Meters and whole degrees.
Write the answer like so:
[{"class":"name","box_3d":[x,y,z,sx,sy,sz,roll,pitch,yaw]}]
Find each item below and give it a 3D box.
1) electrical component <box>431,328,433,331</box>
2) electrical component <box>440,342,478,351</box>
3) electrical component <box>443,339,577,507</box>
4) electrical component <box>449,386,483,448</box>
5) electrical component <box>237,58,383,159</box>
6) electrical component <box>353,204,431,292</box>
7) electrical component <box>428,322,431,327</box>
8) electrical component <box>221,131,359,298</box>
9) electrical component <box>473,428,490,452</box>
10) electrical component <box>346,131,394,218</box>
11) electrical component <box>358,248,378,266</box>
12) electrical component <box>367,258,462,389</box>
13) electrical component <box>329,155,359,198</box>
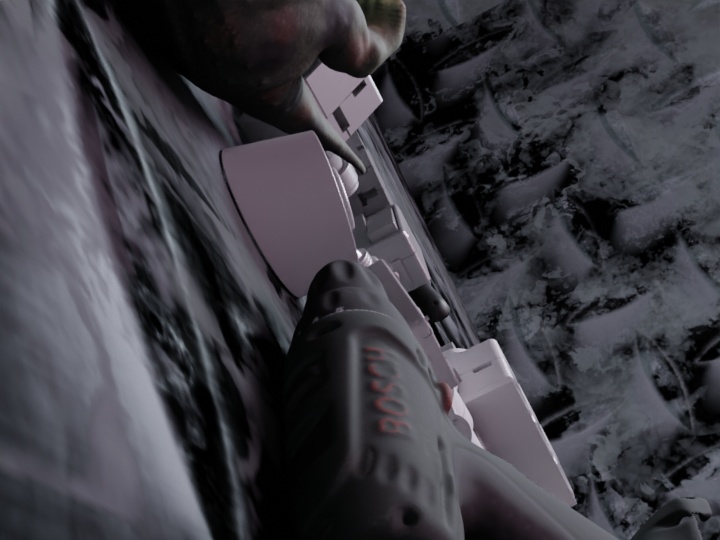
[{"class":"electrical component","box_3d":[0.036,0.050,0.928,0.046,0.040,0.040,49,14,-41]},{"class":"electrical component","box_3d":[0.068,0.084,0.888,0.138,0.074,0.052,57,9,-48]},{"class":"electrical component","box_3d":[0.097,0.135,0.844,0.150,0.089,0.061,59,8,-34]},{"class":"electrical component","box_3d":[0.042,0.091,0.740,0.073,0.052,0.138,59,7,-35]},{"class":"electrical component","box_3d":[-0.036,-0.116,0.753,0.050,0.089,0.055,7,-42,45]},{"class":"electrical component","box_3d":[0.018,-0.012,0.925,0.061,0.062,0.096,61,7,-20]},{"class":"electrical component","box_3d":[0.042,0.045,1.014,0.061,0.035,0.035,58,8,-24]},{"class":"electrical component","box_3d":[-0.040,-0.034,0.647,0.099,0.064,0.099,161,-90,-85]},{"class":"electrical component","box_3d":[0.078,0.162,0.755,0.055,0.050,0.089,56,9,-52]},{"class":"electrical component","box_3d":[-0.007,-0.074,1.001,0.089,0.056,0.050,67,7,27]},{"class":"electrical component","box_3d":[0.000,0.000,0.856,0.061,0.035,0.035,58,8,-26]},{"class":"electrical component","box_3d":[0.012,0.043,0.689,0.061,0.061,0.096,61,-3,-34]},{"class":"electrical component","box_3d":[-0.031,-0.087,0.909,0.055,0.045,0.045,60,7,-30]}]
